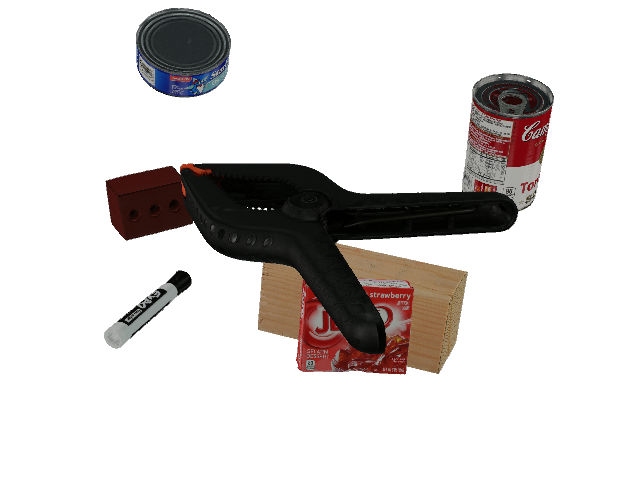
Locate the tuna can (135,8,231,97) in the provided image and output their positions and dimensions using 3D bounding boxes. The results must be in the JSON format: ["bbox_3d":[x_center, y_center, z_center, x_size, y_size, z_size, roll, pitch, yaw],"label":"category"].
[{"bbox_3d":[-0.126,-0.171,0.977,0.086,0.086,0.034,0,-36,-10],"label":"tuna can"}]

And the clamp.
[{"bbox_3d":[0.004,-0.013,0.653,0.210,0.036,0.164,24,39,35],"label":"clamp"}]

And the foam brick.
[{"bbox_3d":[-0.183,-0.041,1.139,0.078,0.053,0.051,-16,29,-20],"label":"foam brick"}]

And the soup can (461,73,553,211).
[{"bbox_3d":[0.159,-0.083,0.921,0.068,0.102,0.068,1,38,-1],"label":"soup can"}]

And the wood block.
[{"bbox_3d":[0.045,0.067,1.166,0.206,0.091,0.090,13,22,16],"label":"wood block"}]

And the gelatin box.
[{"bbox_3d":[0.027,0.068,0.860,0.089,0.073,0.030,3,13,-7],"label":"gelatin box"}]

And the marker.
[{"bbox_3d":[-0.152,0.059,0.959,0.020,0.020,0.121,0,25,28],"label":"marker"}]
